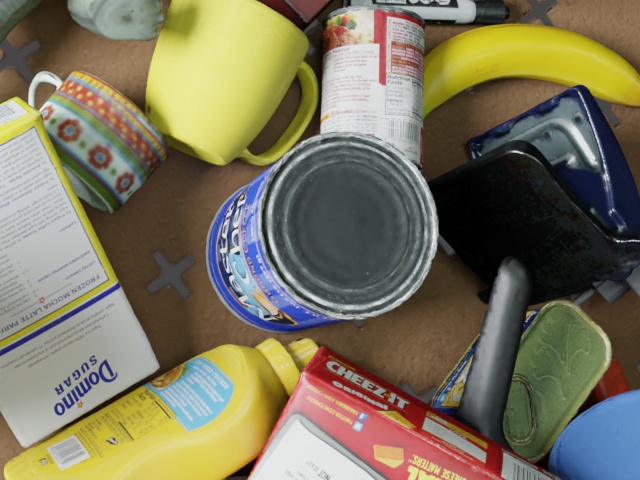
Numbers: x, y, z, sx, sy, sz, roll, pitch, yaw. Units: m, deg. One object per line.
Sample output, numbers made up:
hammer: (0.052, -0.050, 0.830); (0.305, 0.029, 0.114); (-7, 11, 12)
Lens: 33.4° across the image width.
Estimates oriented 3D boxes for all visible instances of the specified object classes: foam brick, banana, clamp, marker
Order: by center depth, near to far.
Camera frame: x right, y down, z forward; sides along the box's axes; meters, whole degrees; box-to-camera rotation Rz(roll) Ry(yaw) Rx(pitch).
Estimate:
clamp: (0.067, 0.129, 0.627); (0.036, 0.165, 0.210); (2, 75, -55)
foam brick: (-0.009, -0.177, 0.701); (0.051, 0.053, 0.078); (44, 73, -7)
marker: (0.076, -0.160, 0.741); (0.121, 0.020, 0.020); (-1, 83, -17)
banana: (0.142, -0.118, 0.749); (0.197, 0.037, 0.069); (-9, 106, -16)

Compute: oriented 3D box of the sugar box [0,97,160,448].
sugar box: (-0.166, 0.020, 0.593); (0.093, 0.048, 0.176); (-30, 123, -19)

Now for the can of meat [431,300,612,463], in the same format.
can of meat: (0.125, 0.091, 0.687); (0.057, 0.084, 0.102); (42, 73, -8)

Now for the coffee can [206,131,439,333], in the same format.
coffee can: (-0.004, 0.001, 0.632); (0.102, 0.140, 0.103); (2, 82, -17)

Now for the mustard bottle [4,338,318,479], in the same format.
mustard bottle: (-0.081, 0.111, 0.618); (0.191, 0.096, 0.058); (-30, 113, -19)

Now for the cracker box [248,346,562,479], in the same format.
cracker box: (0.020, 0.189, 0.565); (0.164, 0.072, 0.214); (28, 101, 6)

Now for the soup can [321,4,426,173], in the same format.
soup can: (0.034, -0.092, 0.692); (0.068, 0.069, 0.102); (4, 80, -16)

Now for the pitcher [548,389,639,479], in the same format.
pitcher: (0.217, 0.218, 0.638); (0.243, 0.145, 0.149); (63, 34, -20)

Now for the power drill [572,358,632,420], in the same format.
power drill: (0.260, 0.091, 0.741); (0.187, 0.057, 0.184); (-16, 87, -18)

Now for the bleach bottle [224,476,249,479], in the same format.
bleach bottle: (0.013, 0.217, 0.650); (0.250, 0.068, 0.102); (24, 77, -10)
